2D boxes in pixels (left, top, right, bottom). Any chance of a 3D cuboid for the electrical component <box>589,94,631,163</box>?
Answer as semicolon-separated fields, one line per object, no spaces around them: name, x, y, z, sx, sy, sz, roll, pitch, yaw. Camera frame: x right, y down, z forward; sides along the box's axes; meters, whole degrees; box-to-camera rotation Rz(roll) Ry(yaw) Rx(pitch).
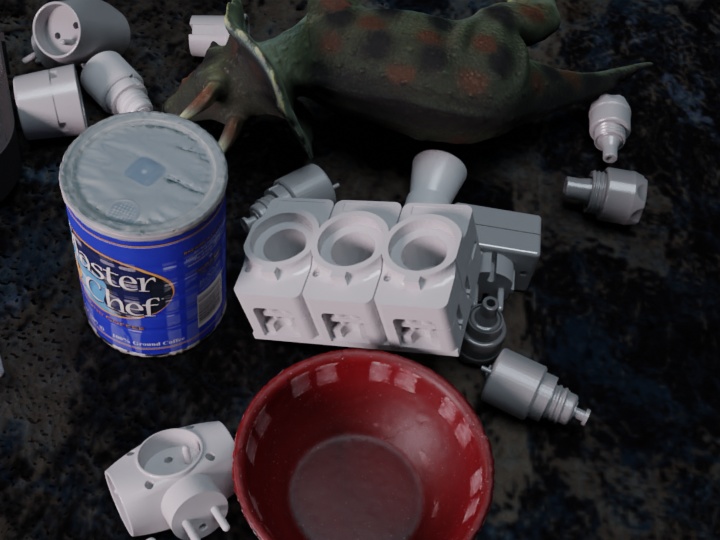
electrical component;0.209;-0.116;0.897;0.035;0.035;0.061;9;56;0

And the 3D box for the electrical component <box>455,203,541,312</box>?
electrical component;0.096;-0.002;0.792;0.066;0.047;0.076;9;53;0

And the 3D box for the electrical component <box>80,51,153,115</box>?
electrical component;-0.190;-0.141;0.862;0.040;0.040;0.078;-32;64;-26

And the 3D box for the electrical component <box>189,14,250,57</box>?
electrical component;-0.119;-0.198;0.914;0.046;0.040;0.040;3;54;2

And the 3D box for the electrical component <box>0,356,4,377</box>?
electrical component;-0.289;0.058;0.689;0.076;0.083;0.047;-36;58;15

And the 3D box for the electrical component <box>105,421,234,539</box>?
electrical component;-0.106;0.137;0.658;0.077;0.044;0.079;-22;38;-21

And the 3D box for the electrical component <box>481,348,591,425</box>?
electrical component;0.119;0.084;0.736;0.078;0.040;0.040;25;55;11

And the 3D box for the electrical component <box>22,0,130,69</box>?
electrical component;-0.240;-0.186;0.876;0.079;0.077;0.044;-22;92;20

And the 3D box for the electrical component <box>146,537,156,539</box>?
electrical component;-0.100;0.196;0.622;0.076;0.047;0.083;-24;60;-23

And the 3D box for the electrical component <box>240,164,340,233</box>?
electrical component;-0.054;-0.050;0.812;0.078;0.040;0.040;-29;62;-25

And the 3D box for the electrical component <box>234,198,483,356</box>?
electrical component;0.000;0.000;0.741;0.150;0.061;0.089;4;51;19

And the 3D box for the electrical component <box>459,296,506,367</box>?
electrical component;0.086;0.040;0.751;0.035;0.061;0.035;3;54;-4

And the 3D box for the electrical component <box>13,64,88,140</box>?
electrical component;-0.241;-0.129;0.839;0.047;0.055;0.055;-11;56;-10

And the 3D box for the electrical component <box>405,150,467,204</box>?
electrical component;0.054;-0.055;0.830;0.044;0.044;0.065;16;58;5

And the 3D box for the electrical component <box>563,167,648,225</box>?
electrical component;0.193;-0.060;0.849;0.062;0.043;0.043;10;53;2
